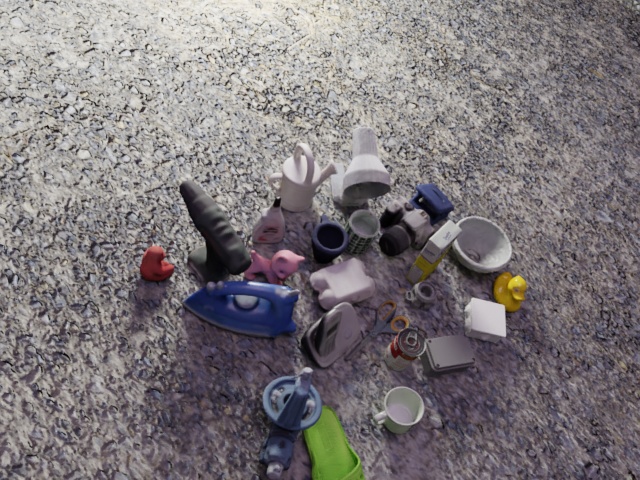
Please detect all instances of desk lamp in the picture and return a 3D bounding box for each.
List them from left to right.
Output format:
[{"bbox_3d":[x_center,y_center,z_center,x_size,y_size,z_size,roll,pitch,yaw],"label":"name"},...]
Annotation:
[{"bbox_3d":[0.098,-0.173,1.475,0.118,0.213,0.203,1,58,-14],"label":"desk lamp"}]

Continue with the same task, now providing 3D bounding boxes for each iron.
[{"bbox_3d":[-0.168,0.128,1.253,0.258,0.141,0.118,8,56,-10],"label":"iron"}]

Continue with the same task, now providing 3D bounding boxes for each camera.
[{"bbox_3d":[0.209,-0.031,1.484,0.137,0.101,0.143,-34,72,-30],"label":"camera"}]

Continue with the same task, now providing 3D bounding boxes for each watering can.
[{"bbox_3d":[-0.042,-0.168,1.444,0.173,0.194,0.100,-32,71,-30],"label":"watering can"}]

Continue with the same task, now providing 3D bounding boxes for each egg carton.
[{"bbox_3d":[0.055,0.108,1.371,0.151,0.069,0.107,-19,65,-25],"label":"egg carton"}]

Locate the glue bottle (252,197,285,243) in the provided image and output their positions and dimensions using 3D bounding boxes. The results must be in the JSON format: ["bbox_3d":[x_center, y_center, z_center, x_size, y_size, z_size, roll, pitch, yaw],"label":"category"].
[{"bbox_3d":[-0.114,-0.050,1.362,0.078,0.173,0.037,-3,59,-17],"label":"glue bottle"}]

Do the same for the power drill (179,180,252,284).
[{"bbox_3d":[-0.242,0.003,1.271,0.076,0.208,0.229,-33,72,-30],"label":"power drill"}]

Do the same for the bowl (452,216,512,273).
[{"bbox_3d":[0.418,0.025,1.522,0.167,0.074,0.167,7,57,-11],"label":"bowl"}]

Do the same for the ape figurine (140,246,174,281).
[{"bbox_3d":[-0.367,0.047,1.279,0.076,0.092,0.077,-24,67,-27],"label":"ape figurine"}]

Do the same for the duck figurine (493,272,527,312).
[{"bbox_3d":[0.497,0.123,1.475,0.078,0.086,0.104,2,58,-14],"label":"duck figurine"}]

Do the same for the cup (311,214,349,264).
[{"bbox_3d":[0.013,0.005,1.410,0.092,0.095,0.117,-6,60,-19],"label":"cup"}]

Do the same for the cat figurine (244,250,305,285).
[{"bbox_3d":[-0.105,0.055,1.331,0.128,0.117,0.067,18,55,-4],"label":"cat figurine"}]

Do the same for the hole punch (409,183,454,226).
[{"bbox_3d":[0.308,-0.108,1.566,0.101,0.091,0.108,-29,69,-29],"label":"hole punch"}]

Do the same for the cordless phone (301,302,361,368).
[{"bbox_3d":[0.038,0.186,1.247,0.094,0.185,0.148,42,57,13],"label":"cordless phone"}]

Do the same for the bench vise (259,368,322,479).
[{"bbox_3d":[-0.047,0.345,1.101,0.122,0.219,0.207,2,58,-14],"label":"bench vise"}]
